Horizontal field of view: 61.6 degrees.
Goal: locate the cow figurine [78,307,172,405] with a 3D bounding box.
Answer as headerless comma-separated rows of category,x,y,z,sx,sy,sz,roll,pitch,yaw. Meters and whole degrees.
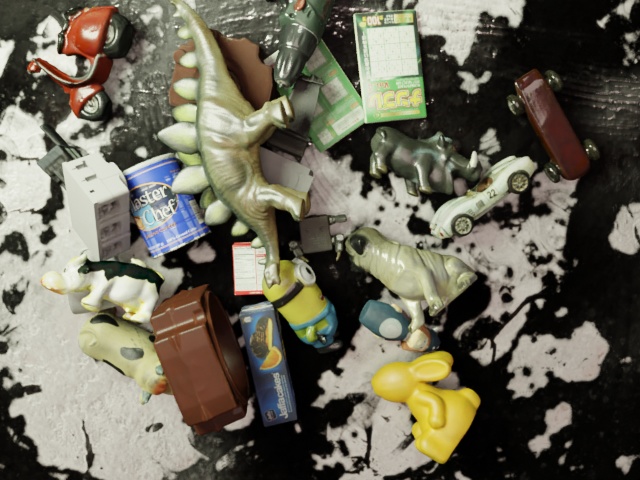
cow figurine,-0.301,0.188,0.875,0.195,0.127,0.085,31,97,-4

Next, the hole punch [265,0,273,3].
hole punch,-0.130,-0.449,0.836,0.116,0.092,0.142,-11,94,-6

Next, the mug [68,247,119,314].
mug,-0.353,0.064,0.888,0.107,0.081,0.109,-2,88,-15

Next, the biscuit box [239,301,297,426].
biscuit box,-0.087,0.211,0.923,0.063,0.059,0.202,-12,97,-2

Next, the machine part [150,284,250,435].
machine part,-0.180,0.179,0.843,0.087,0.201,0.201,-19,97,-4

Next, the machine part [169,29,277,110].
machine part,-0.156,-0.245,0.865,0.179,0.056,0.179,0,100,1

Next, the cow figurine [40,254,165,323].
cow figurine,-0.327,0.062,0.820,0.167,0.068,0.098,26,71,-27

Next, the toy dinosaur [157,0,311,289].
toy dinosaur,-0.135,-0.155,0.804,0.199,0.105,0.471,-12,90,7

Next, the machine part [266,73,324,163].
machine part,-0.037,-0.204,0.877,0.084,0.039,0.138,28,111,8

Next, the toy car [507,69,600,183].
toy car,0.392,-0.191,0.909,0.089,0.053,0.202,-33,101,12

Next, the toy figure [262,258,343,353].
toy figure,-0.027,0.113,0.894,0.089,0.082,0.180,-36,115,-22

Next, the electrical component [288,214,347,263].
electrical component,-0.003,-0.003,0.911,0.102,0.045,0.078,-2,98,-3

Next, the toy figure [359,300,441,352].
toy figure,0.143,0.157,0.934,0.154,0.058,0.064,27,133,-7

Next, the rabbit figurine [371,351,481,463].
rabbit figurine,0.175,0.267,0.919,0.173,0.122,0.162,33,101,13

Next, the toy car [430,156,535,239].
toy car,0.270,-0.070,0.905,0.202,0.073,0.056,-37,101,1

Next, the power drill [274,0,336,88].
power drill,-0.064,-0.376,0.802,0.207,0.086,0.232,35,74,-32

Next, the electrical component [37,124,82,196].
electrical component,-0.413,-0.126,0.861,0.048,0.075,0.119,-42,101,1

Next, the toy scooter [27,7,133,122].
toy scooter,-0.382,-0.288,0.846,0.135,0.075,0.183,20,99,-4

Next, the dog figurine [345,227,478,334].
dog figurine,0.154,0.035,0.910,0.191,0.172,0.121,51,134,16

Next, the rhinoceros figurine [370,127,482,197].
rhinoceros figurine,0.174,-0.130,0.898,0.190,0.073,0.112,18,84,-3
